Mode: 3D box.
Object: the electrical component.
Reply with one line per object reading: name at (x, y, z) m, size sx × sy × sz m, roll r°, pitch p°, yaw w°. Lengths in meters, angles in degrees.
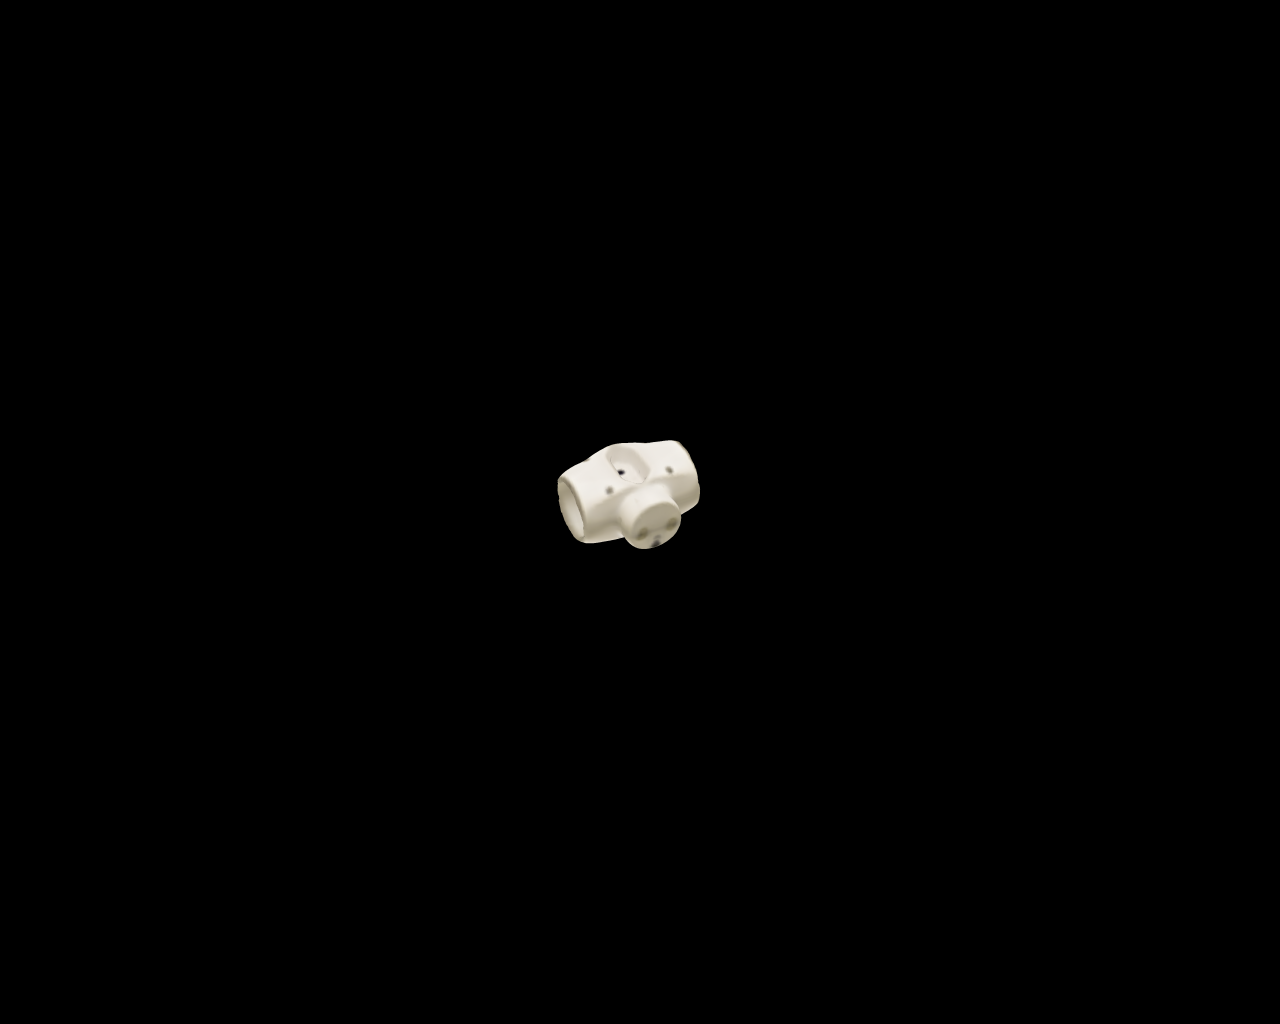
electrical component at (0.001, -0.003, 0.650) m, size 0.077 × 0.043 × 0.079 m, roll -18°, pitch 44°, yaw -19°
